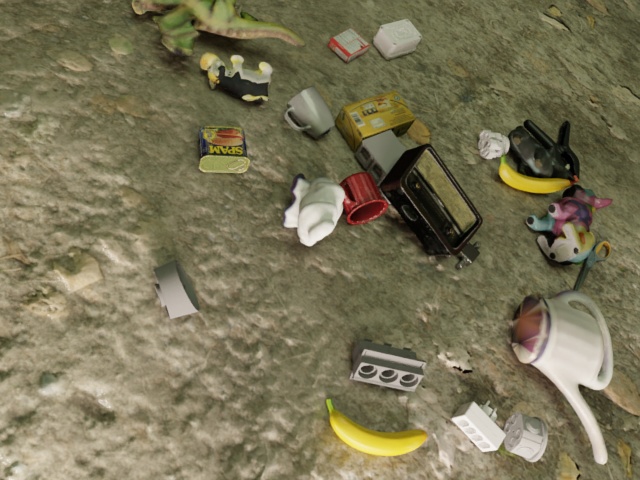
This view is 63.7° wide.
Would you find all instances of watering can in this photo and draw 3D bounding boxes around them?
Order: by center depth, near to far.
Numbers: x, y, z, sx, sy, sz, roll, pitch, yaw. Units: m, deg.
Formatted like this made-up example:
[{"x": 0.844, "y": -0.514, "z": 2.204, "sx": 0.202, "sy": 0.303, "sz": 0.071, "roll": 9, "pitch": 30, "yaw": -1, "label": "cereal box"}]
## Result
[{"x": 0.508, "y": 0.250, "z": 1.062, "sx": 0.224, "sy": 0.102, "sz": 0.355, "roll": 21, "pitch": 59, "yaw": -7, "label": "watering can"}]

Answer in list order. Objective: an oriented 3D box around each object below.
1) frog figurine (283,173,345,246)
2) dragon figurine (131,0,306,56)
[{"x": 0.003, "y": -0.051, "z": 1.013, "sx": 0.121, "sy": 0.137, "sz": 0.161, "roll": 34, "pitch": 0, "yaw": -35, "label": "frog figurine"}, {"x": -0.259, "y": -0.491, "z": 1.185, "sx": 0.412, "sy": 0.119, "sz": 0.247, "roll": 31, "pitch": 62, "yaw": 12, "label": "dragon figurine"}]
